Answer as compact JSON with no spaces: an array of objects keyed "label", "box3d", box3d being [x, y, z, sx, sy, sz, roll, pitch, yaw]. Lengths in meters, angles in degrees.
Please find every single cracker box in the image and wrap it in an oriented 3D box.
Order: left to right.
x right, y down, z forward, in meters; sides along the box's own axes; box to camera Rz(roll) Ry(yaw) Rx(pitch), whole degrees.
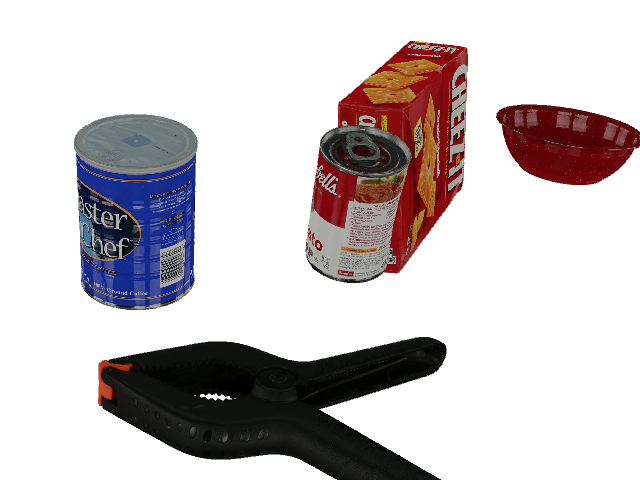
[{"label":"cracker box","box3d":[0.084,-0.087,1.041,0.072,0.164,0.213,10,28,21]}]

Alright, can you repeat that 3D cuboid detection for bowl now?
[{"label":"bowl","box3d":[0.270,-0.102,1.177,0.162,0.055,0.162,6,23,-3]}]

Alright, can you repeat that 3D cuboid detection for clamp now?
[{"label":"clamp","box3d":[-0.019,0.089,0.610,0.210,0.036,0.164,9,24,7]}]

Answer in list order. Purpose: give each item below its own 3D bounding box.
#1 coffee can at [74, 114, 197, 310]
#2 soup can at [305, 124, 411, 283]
[{"label":"coffee can","box3d":[-0.160,-0.025,0.930,0.103,0.140,0.103,4,31,-2]},{"label":"soup can","box3d":[0.027,-0.027,0.811,0.068,0.102,0.068,6,36,-4]}]
